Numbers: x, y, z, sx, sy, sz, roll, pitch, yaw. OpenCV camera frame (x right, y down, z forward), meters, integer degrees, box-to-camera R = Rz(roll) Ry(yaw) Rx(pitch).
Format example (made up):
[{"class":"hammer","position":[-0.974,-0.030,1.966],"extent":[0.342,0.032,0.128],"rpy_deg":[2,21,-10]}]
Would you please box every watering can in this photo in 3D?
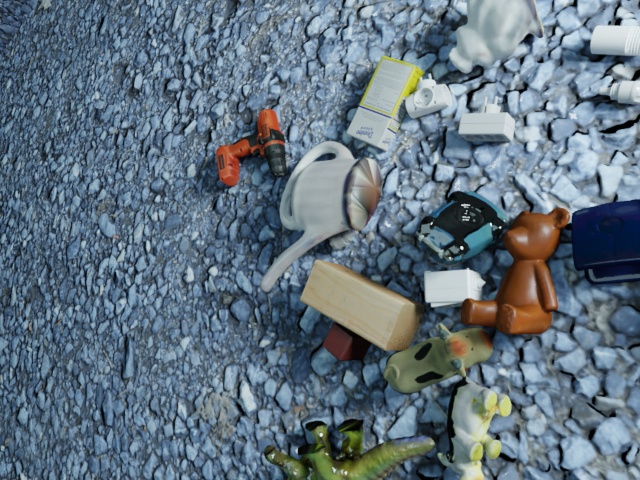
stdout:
[{"class":"watering can","position":[0.003,-0.052,1.036],"extent":[0.224,0.102,0.353],"rpy_deg":[0,64,37]}]

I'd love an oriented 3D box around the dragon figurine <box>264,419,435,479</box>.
[{"class":"dragon figurine","position":[0.037,0.464,0.923],"extent":[0.407,0.123,0.243],"rpy_deg":[-13,89,36]}]

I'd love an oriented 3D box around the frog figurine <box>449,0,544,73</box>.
[{"class":"frog figurine","position":[0.296,-0.378,0.910],"extent":[0.158,0.123,0.138],"rpy_deg":[-26,84,17]}]
